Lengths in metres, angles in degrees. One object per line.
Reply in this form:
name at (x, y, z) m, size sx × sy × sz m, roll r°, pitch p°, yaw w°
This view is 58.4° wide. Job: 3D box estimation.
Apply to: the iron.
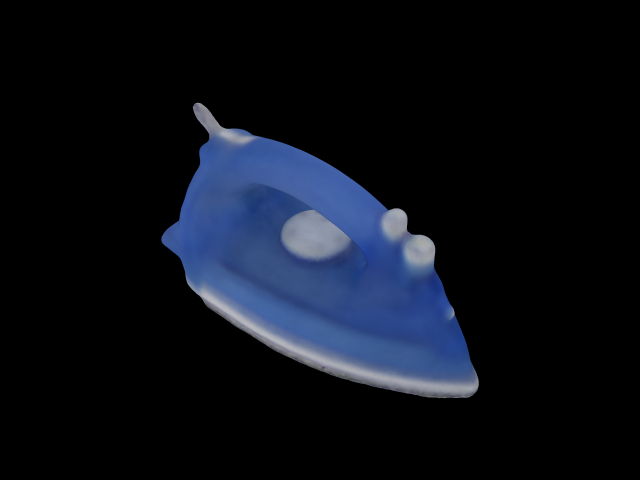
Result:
iron at (0.004, 0.001, 0.400) m, size 0.257 × 0.141 × 0.119 m, roll 27°, pitch 50°, yaw 25°
